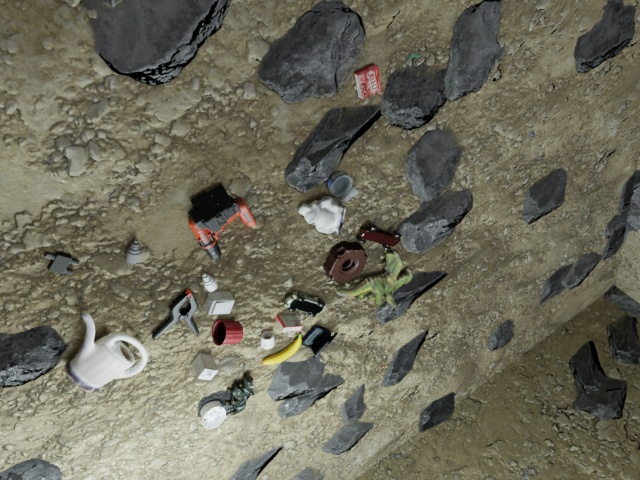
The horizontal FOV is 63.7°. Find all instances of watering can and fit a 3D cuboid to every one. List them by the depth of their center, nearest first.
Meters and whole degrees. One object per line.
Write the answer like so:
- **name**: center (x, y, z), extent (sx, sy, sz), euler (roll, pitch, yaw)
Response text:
- **watering can**: center (-0.698, 0.357, 1.615), extent (0.225, 0.106, 0.340), euler (-36, 136, -5)

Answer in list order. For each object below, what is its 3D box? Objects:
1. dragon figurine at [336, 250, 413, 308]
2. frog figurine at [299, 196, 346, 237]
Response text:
- **dragon figurine**: center (0.254, 0.153, 2.148), extent (0.408, 0.123, 0.242), euler (17, 95, -44)
- **frog figurine**: center (0.005, -0.090, 1.782), extent (0.159, 0.126, 0.134), euler (12, 133, 1)
